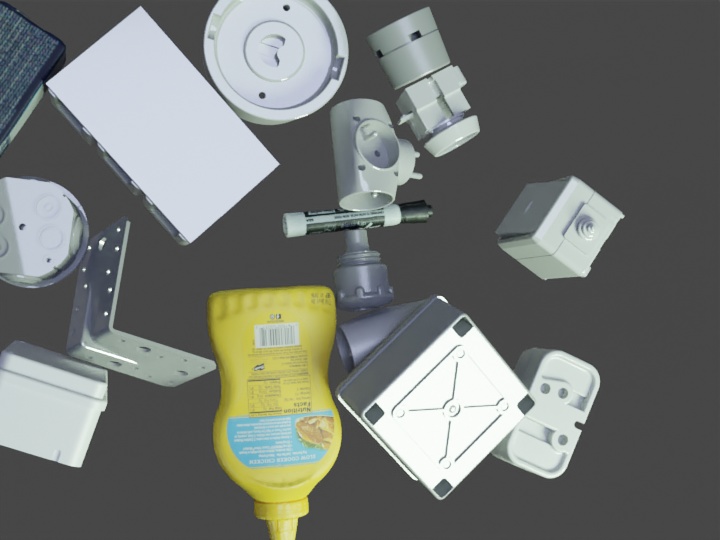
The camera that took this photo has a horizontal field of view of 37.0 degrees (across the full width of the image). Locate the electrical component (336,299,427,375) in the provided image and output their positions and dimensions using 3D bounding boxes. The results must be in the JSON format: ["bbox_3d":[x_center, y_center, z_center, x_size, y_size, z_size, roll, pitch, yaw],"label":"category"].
[{"bbox_3d":[0.028,0.071,0.843,0.077,0.043,0.079,-16,100,-15],"label":"electrical component"}]

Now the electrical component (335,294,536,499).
[{"bbox_3d":[0.057,0.094,0.804,0.109,0.056,0.108,-44,117,-7],"label":"electrical component"}]

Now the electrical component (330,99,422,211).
[{"bbox_3d":[0.016,-0.087,0.842,0.079,0.044,0.077,6,70,-34],"label":"electrical component"}]

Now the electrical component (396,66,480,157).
[{"bbox_3d":[0.064,-0.124,0.859,0.066,0.048,0.055,-29,87,-13],"label":"electrical component"}]

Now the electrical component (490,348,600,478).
[{"bbox_3d":[0.144,0.112,0.861,0.054,0.059,0.095,25,82,-12],"label":"electrical component"}]

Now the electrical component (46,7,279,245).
[{"bbox_3d":[-0.146,-0.102,0.796,0.089,0.062,0.150,-43,98,-12],"label":"electrical component"}]

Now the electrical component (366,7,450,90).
[{"bbox_3d":[0.039,-0.174,0.850,0.055,0.055,0.047,-28,98,-13],"label":"electrical component"}]

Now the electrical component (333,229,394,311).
[{"bbox_3d":[0.000,0.000,0.839,0.048,0.048,0.062,-5,82,-14],"label":"electrical component"}]

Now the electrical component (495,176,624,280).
[{"bbox_3d":[0.157,-0.035,0.851,0.061,0.096,0.061,36,80,-10],"label":"electrical component"}]

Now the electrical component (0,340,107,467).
[{"bbox_3d":[-0.218,0.089,0.744,0.078,0.113,0.057,20,86,-13],"label":"electrical component"}]

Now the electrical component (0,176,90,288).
[{"bbox_3d":[-0.238,-0.028,0.772,0.080,0.051,0.080,1,85,-7],"label":"electrical component"}]

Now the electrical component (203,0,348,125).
[{"bbox_3d":[-0.068,-0.162,0.819,0.108,0.060,0.108,1,87,-14],"label":"electrical component"}]
